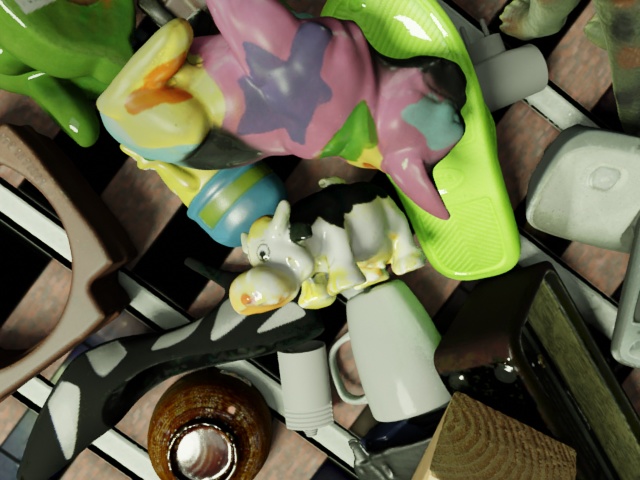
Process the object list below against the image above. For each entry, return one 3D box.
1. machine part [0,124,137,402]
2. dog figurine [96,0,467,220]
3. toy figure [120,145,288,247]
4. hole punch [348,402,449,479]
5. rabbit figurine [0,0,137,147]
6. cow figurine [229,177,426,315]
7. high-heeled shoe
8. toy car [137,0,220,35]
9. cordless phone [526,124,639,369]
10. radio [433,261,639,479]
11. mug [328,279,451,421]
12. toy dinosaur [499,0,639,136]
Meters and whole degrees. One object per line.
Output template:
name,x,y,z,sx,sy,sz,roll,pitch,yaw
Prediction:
machine part,-0.275,0.018,0.443,0.201,0.087,0.201,-37,93,-1
dog figurine,-0.009,-0.080,0.368,0.219,0.108,0.191,41,102,-18
toy figure,-0.086,-0.058,0.451,0.180,0.082,0.089,43,79,0
hole punch,0.105,0.202,0.479,0.116,0.092,0.142,-31,98,28
rabbit figurine,-0.213,-0.161,0.419,0.159,0.170,0.121,48,56,-31
cow figurine,0.000,-0.002,0.397,0.167,0.068,0.098,-10,78,-45
high-heeled shoe,-0.111,0.118,0.439,0.145,0.086,0.249,30,70,15
toy car,-0.049,-0.152,0.431,0.089,0.053,0.202,-47,119,-2
cordless phone,0.243,0.008,0.453,0.147,0.089,0.184,13,85,-4
radio,0.196,0.146,0.445,0.073,0.131,0.229,-29,94,44
mug,0.057,0.094,0.472,0.110,0.081,0.107,-22,84,29
toy dinosaur,0.200,-0.248,0.399,0.131,0.192,0.404,-37,93,1
